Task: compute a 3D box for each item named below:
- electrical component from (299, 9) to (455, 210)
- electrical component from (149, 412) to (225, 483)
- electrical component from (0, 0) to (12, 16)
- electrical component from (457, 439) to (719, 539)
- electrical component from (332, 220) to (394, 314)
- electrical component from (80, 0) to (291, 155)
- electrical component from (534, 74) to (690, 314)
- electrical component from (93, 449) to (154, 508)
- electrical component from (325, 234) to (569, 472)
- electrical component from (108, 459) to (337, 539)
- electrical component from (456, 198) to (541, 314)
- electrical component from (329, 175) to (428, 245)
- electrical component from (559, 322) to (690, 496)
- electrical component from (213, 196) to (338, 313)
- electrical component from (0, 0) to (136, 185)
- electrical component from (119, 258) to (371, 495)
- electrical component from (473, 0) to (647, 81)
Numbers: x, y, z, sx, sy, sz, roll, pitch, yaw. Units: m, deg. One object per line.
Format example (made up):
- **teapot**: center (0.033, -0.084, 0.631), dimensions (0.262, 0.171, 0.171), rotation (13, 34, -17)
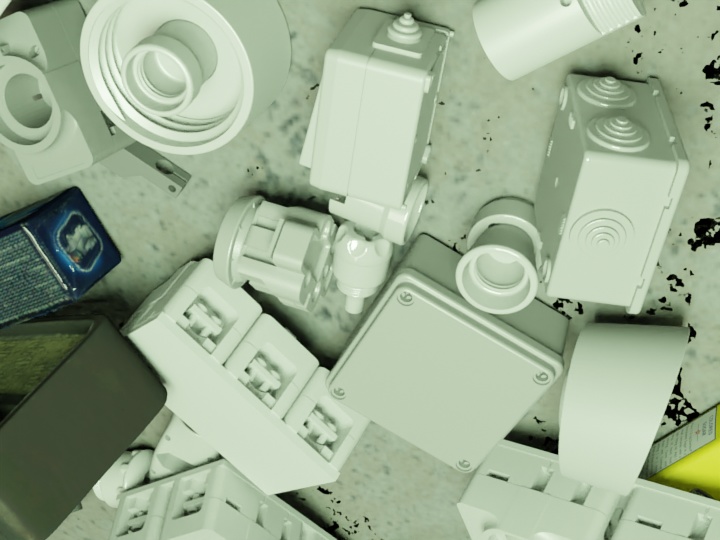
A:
- **electrical component**: center (0.008, -0.090, 0.558), dimensions (0.061, 0.061, 0.096), rotation (16, 127, 8)
- **electrical component**: center (-0.103, 0.133, 0.766), dimensions (0.079, 0.043, 0.077), rotation (27, 128, -2)
- **electrical component**: center (-0.205, -0.166, 0.543), dimensions (0.056, 0.108, 0.109), rotation (27, 132, -32)
- **electrical component**: center (0.160, 0.179, 0.651), dimensions (0.186, 0.060, 0.105), rotation (11, 141, 34)
- **electrical component**: center (0.000, 0.000, 0.643), dimensions (0.035, 0.035, 0.061), rotation (15, 129, 8)
- **electrical component**: center (-0.098, -0.113, 0.579), dimensions (0.108, 0.060, 0.108), rotation (9, 126, 13)
- **electrical component**: center (0.120, -0.040, 0.534), dimensions (0.048, 0.099, 0.099), rotation (7, 127, -1)
- **electrical component**: center (-0.181, 0.158, 0.810), dimensions (0.062, 0.048, 0.048), rotation (-1, 124, 27)
- **electrical component**: center (0.052, 0.052, 0.648), dimensions (0.109, 0.056, 0.108), rotation (30, 128, -4)
- **electrical component**: center (-0.080, 0.219, 0.778), dimensions (0.105, 0.060, 0.186), rotation (-23, 130, 30)
- **electrical component**: center (0.080, -0.009, 0.596), dimensions (0.045, 0.055, 0.045), rotation (9, 126, 13)
- **electrical component**: center (0.010, -0.040, 0.608), dimensions (0.046, 0.040, 0.040), rotation (21, 128, 9)
- **electrical component**: center (0.148, 0.076, 0.608), dimensions (0.064, 0.099, 0.099), rotation (8, 126, 21)
- **electrical component**: center (-0.050, -0.011, 0.632), dimensions (0.057, 0.058, 0.078), rotation (17, 169, 12)
- **electrical component**: center (-0.176, -0.100, 0.607), dimensions (0.050, 0.055, 0.089), rotation (-14, 107, 27)
- **electrical component**: center (-0.075, 0.069, 0.690), dimensions (0.150, 0.061, 0.089), rotation (45, 145, -14)
- **electrical component**: center (0.100, -0.127, 0.513), dimensions (0.081, 0.043, 0.043), rotation (-23, 114, 31)
